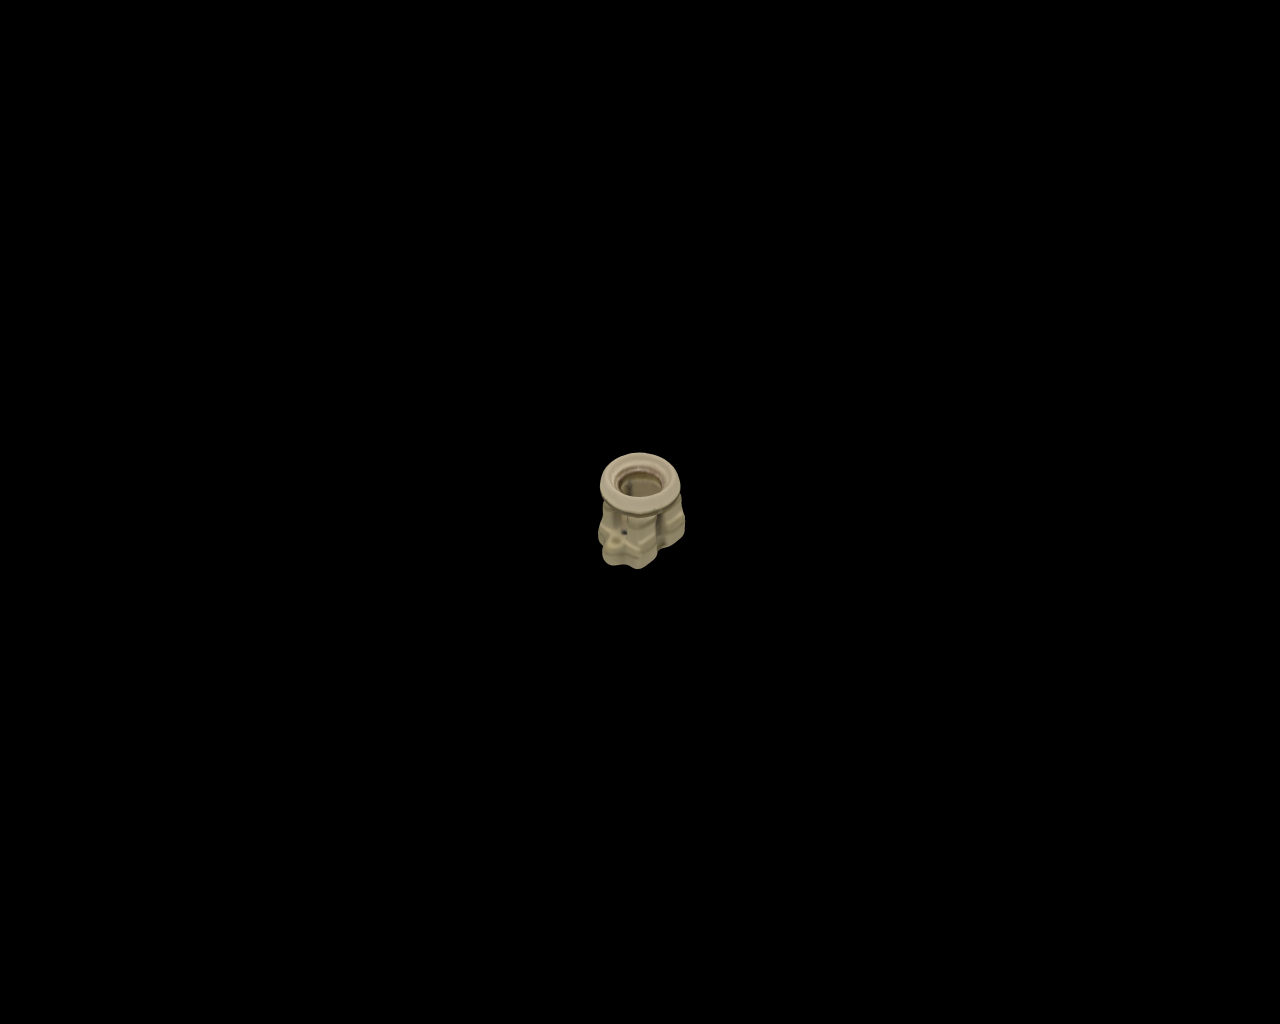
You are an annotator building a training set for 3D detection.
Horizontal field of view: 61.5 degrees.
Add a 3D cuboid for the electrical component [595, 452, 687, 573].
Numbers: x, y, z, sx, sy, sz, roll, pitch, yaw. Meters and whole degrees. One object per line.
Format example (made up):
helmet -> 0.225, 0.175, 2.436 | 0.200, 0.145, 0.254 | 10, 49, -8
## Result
electrical component -> 0.001, -0.003, 0.650 | 0.048, 0.055, 0.066 | 33, 54, 29
